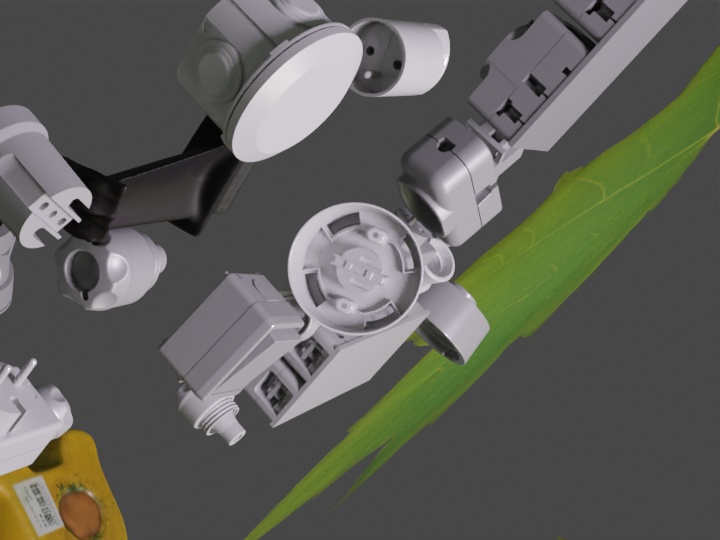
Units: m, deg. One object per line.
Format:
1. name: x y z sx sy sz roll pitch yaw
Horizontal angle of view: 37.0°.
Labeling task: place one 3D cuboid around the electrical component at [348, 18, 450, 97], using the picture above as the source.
1. electrical component: 0.026 -0.123 0.627 0.043 0.043 0.081 -50 164 27

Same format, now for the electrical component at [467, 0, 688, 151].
1. electrical component: 0.173 -0.181 0.824 0.186 0.060 0.105 -48 165 20

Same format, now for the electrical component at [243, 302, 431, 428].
1. electrical component: -0.023 0.070 1.024 0.105 0.060 0.186 -50 164 25

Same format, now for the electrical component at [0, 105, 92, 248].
1. electrical component: -0.136 -0.037 0.433 0.040 0.046 0.040 -40 166 -12

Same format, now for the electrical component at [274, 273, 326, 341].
1. electrical component: -0.049 0.032 0.874 0.066 0.048 0.055 -48 173 17

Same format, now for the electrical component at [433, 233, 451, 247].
1. electrical component: 0.093 -0.048 1.038 0.040 0.040 0.078 -27 159 -47

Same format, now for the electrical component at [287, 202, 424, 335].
1. electrical component: 0.000 0.000 0.818 0.099 0.099 0.064 -44 172 5

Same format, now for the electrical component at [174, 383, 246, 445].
1. electrical component: -0.121 0.116 0.889 0.043 0.062 0.043 -40 166 -12

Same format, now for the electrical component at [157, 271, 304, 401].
1. electrical component: -0.095 0.055 0.783 0.096 0.061 0.062 -46 166 12

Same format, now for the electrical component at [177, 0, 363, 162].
1. electrical component: -0.042 -0.095 0.511 0.080 0.051 0.080 -40 166 -12

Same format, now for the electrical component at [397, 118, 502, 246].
1. electrical component: 0.070 -0.066 0.856 0.059 0.054 0.095 -40 147 -11

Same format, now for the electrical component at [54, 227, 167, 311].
1. electrical component: -0.127 -0.003 0.566 0.043 0.043 0.062 -49 166 22

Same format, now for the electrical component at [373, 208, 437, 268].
1. electrical component: 0.035 -0.028 0.925 0.075 0.047 0.083 -50 164 24

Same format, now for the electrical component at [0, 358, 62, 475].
1. electrical component: -0.201 0.075 0.581 0.075 0.047 0.083 -49 165 22

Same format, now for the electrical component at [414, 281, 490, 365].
1. electrical component: 0.095 0.047 1.194 0.060 0.108 0.108 -47 167 -11

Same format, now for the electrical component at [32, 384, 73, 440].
1. electrical component: -0.208 0.095 0.650 0.061 0.035 0.035 -30 161 -35

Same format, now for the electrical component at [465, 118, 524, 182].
1. electrical component: 0.109 -0.101 0.923 0.064 0.042 0.081 -39 166 -20

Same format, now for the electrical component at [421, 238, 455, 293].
1. electrical component: 0.058 -0.001 1.044 0.045 0.045 0.055 -29 180 -44
